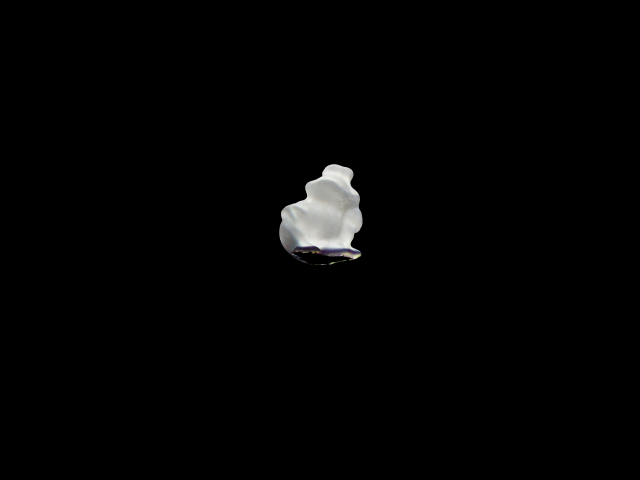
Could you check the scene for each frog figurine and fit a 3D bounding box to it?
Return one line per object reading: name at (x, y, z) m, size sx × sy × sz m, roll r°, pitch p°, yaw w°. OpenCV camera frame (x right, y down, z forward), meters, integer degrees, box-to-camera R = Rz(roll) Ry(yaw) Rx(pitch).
frog figurine at (0.003, -0.043, 0.850) m, size 0.137 × 0.162 × 0.121 m, roll 1°, pitch -18°, yaw -3°
